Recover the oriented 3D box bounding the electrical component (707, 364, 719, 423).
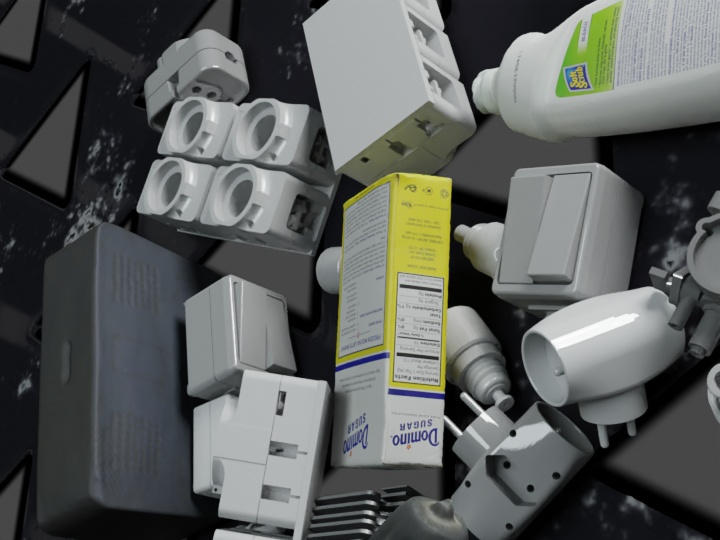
[{"bbox_3d":[0.192,0.061,0.528,0.048,0.062,0.048,-20,59,37],"label":"electrical component"}]

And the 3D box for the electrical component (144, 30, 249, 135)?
[{"bbox_3d":[-0.150,-0.169,0.976,0.095,0.054,0.059,-35,51,29],"label":"electrical component"}]

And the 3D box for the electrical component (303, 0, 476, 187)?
[{"bbox_3d":[0.021,-0.141,0.789,0.089,0.062,0.150,-34,51,29],"label":"electrical component"}]

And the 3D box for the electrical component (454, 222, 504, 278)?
[{"bbox_3d":[0.084,-0.015,0.690,0.061,0.035,0.035,30,94,49],"label":"electrical component"}]

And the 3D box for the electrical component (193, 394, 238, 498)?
[{"bbox_3d":[-0.078,0.124,0.777,0.077,0.047,0.065,-25,56,34],"label":"electrical component"}]

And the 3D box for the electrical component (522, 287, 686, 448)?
[{"bbox_3d":[0.135,0.058,0.585,0.043,0.077,0.079,21,127,65],"label":"electrical component"}]

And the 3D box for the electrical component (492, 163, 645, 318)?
[{"bbox_3d":[0.119,-0.011,0.633,0.062,0.061,0.096,0,72,45],"label":"electrical component"}]

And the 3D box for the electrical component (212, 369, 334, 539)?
[{"bbox_3d":[-0.063,0.164,0.685,0.060,0.105,0.186,9,78,4],"label":"electrical component"}]

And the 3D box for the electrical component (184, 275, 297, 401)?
[{"bbox_3d":[-0.090,0.049,0.812,0.061,0.062,0.096,-30,53,32],"label":"electrical component"}]

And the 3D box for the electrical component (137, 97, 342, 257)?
[{"bbox_3d":[-0.102,-0.081,0.884,0.186,0.060,0.105,10,80,46],"label":"electrical component"}]

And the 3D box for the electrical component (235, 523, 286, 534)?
[{"bbox_3d":[-0.077,0.194,0.754,0.061,0.035,0.035,-40,48,22],"label":"electrical component"}]

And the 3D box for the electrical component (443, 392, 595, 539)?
[{"bbox_3d":[0.080,0.105,0.621,0.079,0.043,0.077,44,106,20],"label":"electrical component"}]

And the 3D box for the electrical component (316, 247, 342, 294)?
[{"bbox_3d":[0.000,0.000,0.762,0.065,0.044,0.044,-2,71,49],"label":"electrical component"}]

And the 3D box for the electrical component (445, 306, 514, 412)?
[{"bbox_3d":[0.070,0.057,0.666,0.040,0.040,0.078,-50,45,16],"label":"electrical component"}]
